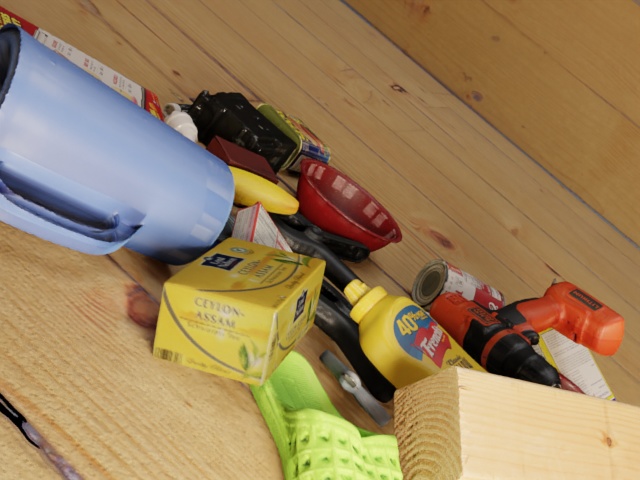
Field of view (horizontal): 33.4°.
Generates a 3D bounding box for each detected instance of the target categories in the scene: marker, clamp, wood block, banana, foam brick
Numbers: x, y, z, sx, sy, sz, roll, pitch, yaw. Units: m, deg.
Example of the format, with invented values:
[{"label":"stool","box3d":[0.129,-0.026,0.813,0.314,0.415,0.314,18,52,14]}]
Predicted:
[{"label":"marker","box3d":[-0.165,-0.165,1.368,0.020,0.020,0.121,42,18,12]},{"label":"clamp","box3d":[-0.008,0.002,1.230,0.171,0.039,0.120,36,17,-5]},{"label":"wood block","box3d":[0.170,0.174,0.883,0.205,0.090,0.091,15,62,-27]},{"label":"banana","box3d":[-0.115,-0.057,1.144,0.197,0.037,0.070,6,37,-39]},{"label":"foam brick","box3d":[-0.097,-0.074,1.225,0.078,0.051,0.053,23,25,-40]},{"label":"clamp","box3d":[0.021,0.085,1.078,0.210,0.036,0.164,41,11,8]}]

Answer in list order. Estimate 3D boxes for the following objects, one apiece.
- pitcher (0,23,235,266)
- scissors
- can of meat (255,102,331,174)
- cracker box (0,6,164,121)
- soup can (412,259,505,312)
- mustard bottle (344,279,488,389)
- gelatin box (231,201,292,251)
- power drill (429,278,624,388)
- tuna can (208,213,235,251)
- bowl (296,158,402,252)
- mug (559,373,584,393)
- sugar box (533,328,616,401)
[{"label":"pitcher","box3d":[-0.193,-0.061,0.905,0.242,0.149,0.145,29,-9,-36]},{"label":"scissors","box3d":[0.037,0.135,0.921,0.096,0.016,0.202,48,-5,-7]},{"label":"can of meat","box3d":[-0.043,-0.135,1.470,0.102,0.057,0.083,48,18,28]},{"label":"cracker box","box3d":[-0.255,-0.135,1.038,0.213,0.072,0.164,27,20,-28]},{"label":"soup can","box3d":[0.176,0.074,1.359,0.102,0.069,0.068,29,20,-26]},{"label":"mustard bottle","box3d":[0.093,0.109,0.994,0.192,0.058,0.096,45,32,14]},{"label":"gelatin box","box3d":[-0.058,0.018,1.036,0.073,0.030,0.089,57,23,-32]},{"label":"power drill","box3d":[0.238,0.103,1.152,0.187,0.057,0.185,-6,30,-34]},{"label":"tuna can","box3d":[-0.117,-0.012,1.061,0.086,0.034,0.086,34,18,-13]},{"label":"bowl","box3d":[0.025,-0.032,1.348,0.162,0.055,0.162,34,18,-13]},{"label":"mug","box3d":[0.257,0.207,1.166,0.093,0.082,0.117,16,28,-49]},{"label":"sugar box","box3d":[0.300,0.183,1.254,0.093,0.048,0.176,-13,75,-47]}]
